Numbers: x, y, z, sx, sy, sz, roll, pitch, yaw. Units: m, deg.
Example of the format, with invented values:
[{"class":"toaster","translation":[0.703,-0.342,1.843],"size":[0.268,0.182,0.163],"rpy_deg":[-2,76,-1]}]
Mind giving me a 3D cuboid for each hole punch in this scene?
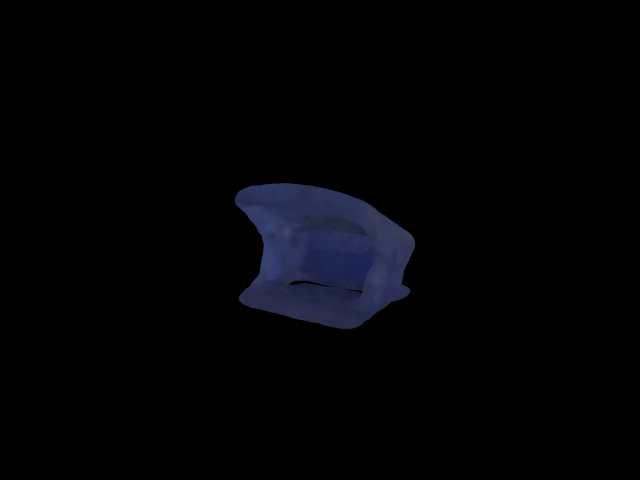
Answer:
[{"class":"hole punch","translation":[0.004,0.001,0.400],"size":[0.108,0.091,0.101],"rpy_deg":[8,16,31]}]
